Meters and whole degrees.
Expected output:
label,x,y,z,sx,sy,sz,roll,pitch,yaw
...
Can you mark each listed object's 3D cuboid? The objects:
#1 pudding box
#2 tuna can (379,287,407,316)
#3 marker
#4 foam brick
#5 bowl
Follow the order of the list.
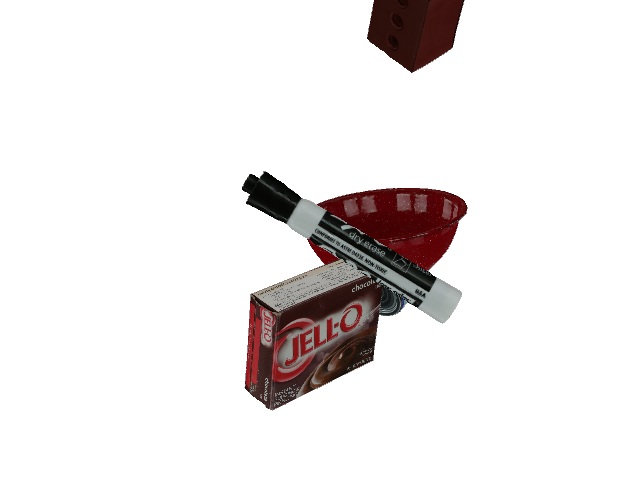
label,x,y,z,sx,sy,sz,roll,pitch,yaw
pudding box,-0.004,0.068,0.825,0.113,0.090,0.039,-23,41,-39
tuna can,0.066,0.045,1.220,0.086,0.086,0.033,0,39,48
marker,0.014,0.002,0.530,0.121,0.020,0.020,31,0,0
foam brick,0.076,-0.181,0.831,0.053,0.078,0.051,40,59,22
bowl,0.059,-0.001,1.003,0.162,0.055,0.162,-7,18,2
